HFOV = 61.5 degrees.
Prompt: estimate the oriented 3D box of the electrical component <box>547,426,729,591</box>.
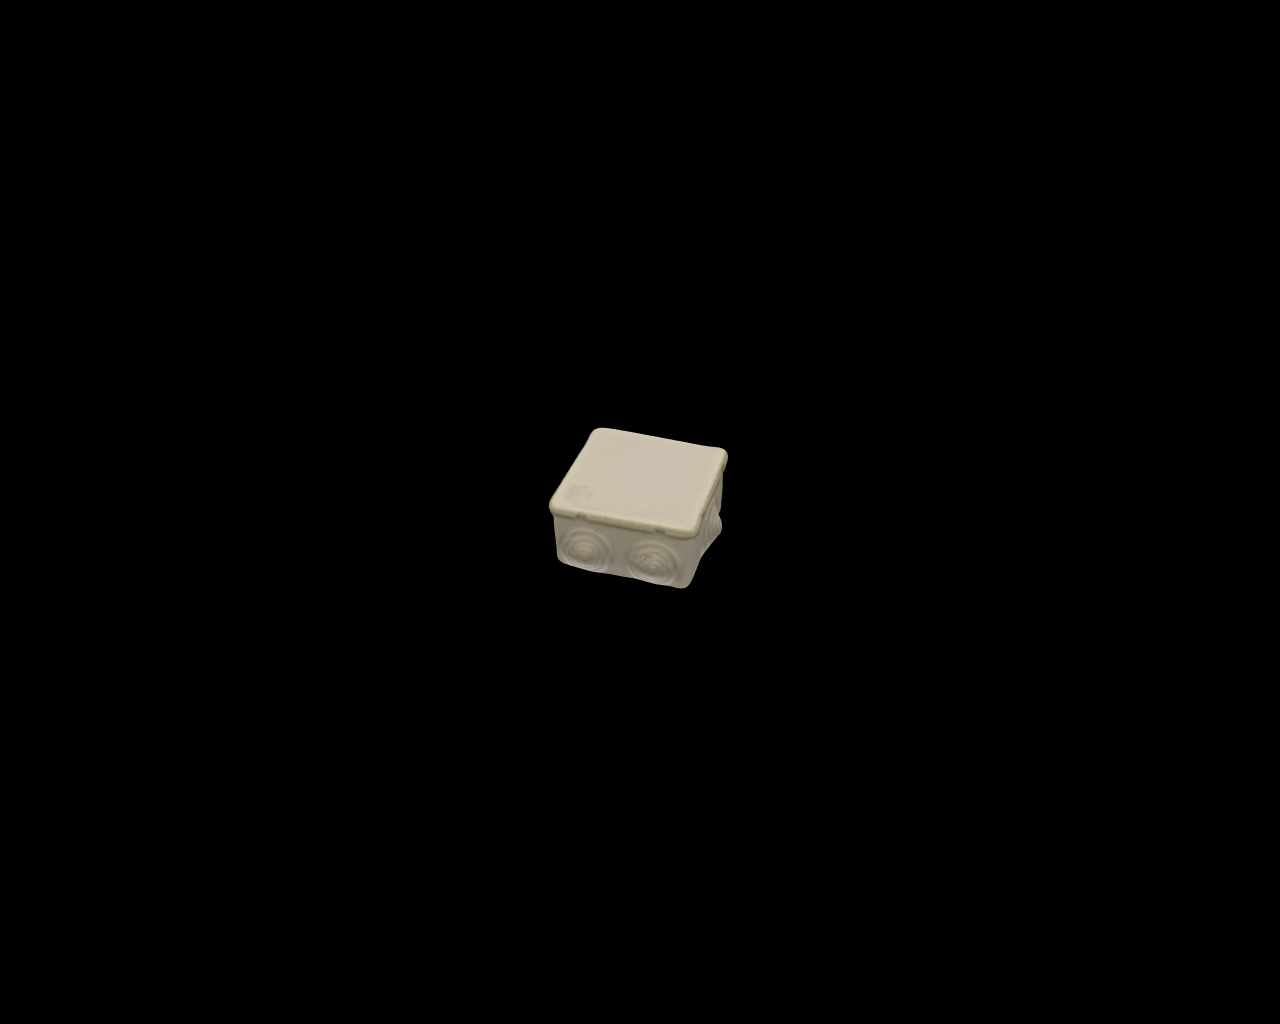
[{"bbox_3d":[0.001,-0.003,0.650,0.100,0.048,0.100,11,40,13],"label":"electrical component"}]
